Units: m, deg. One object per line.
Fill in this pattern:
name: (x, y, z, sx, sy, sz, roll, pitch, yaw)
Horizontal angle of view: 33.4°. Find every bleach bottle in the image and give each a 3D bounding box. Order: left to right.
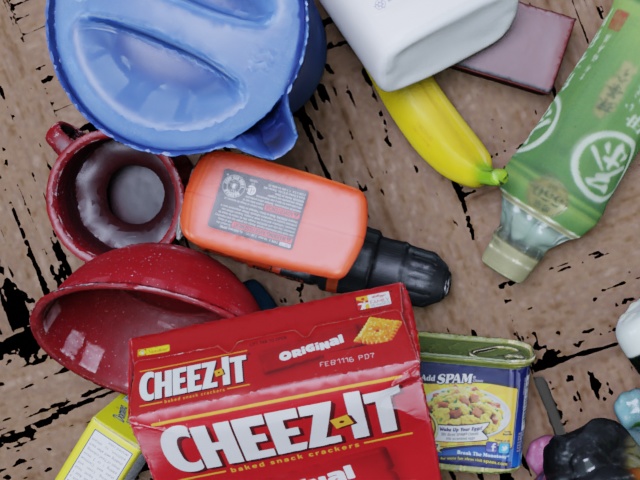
bleach bottle: (0.018, -0.219, 0.680, 0.102, 0.068, 0.251, -27, 71, -7)

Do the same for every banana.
banana: (0.064, -0.106, 0.712, 0.037, 0.070, 0.198, -25, 73, -25)

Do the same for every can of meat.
can of meat: (0.094, 0.113, 0.742, 0.102, 0.057, 0.084, 4, 99, 6)

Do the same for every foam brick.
foam brick: (0.122, -0.132, 0.712, 0.078, 0.053, 0.051, 17, 98, 2)

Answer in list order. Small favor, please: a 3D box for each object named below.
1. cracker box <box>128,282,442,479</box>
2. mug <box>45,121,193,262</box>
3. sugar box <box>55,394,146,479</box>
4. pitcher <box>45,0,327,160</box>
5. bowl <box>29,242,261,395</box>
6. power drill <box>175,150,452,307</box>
cracker box: (-0.010, 0.138, 0.652, 0.164, 0.072, 0.213, -12, 131, 2)
mug: (-0.140, -0.039, 0.735, 0.117, 0.081, 0.093, 40, 99, 0)
sugar box: (-0.175, 0.195, 0.761, 0.048, 0.093, 0.176, 35, 98, 2)
pitcher: (-0.066, -0.129, 0.635, 0.145, 0.242, 0.149, 5, 97, 5)
bowl: (-0.099, 0.049, 0.682, 0.162, 0.162, 0.055, 7, 58, 5)
power drill: (-0.004, 0.001, 0.674, 0.184, 0.187, 0.057, 14, 83, 6)
